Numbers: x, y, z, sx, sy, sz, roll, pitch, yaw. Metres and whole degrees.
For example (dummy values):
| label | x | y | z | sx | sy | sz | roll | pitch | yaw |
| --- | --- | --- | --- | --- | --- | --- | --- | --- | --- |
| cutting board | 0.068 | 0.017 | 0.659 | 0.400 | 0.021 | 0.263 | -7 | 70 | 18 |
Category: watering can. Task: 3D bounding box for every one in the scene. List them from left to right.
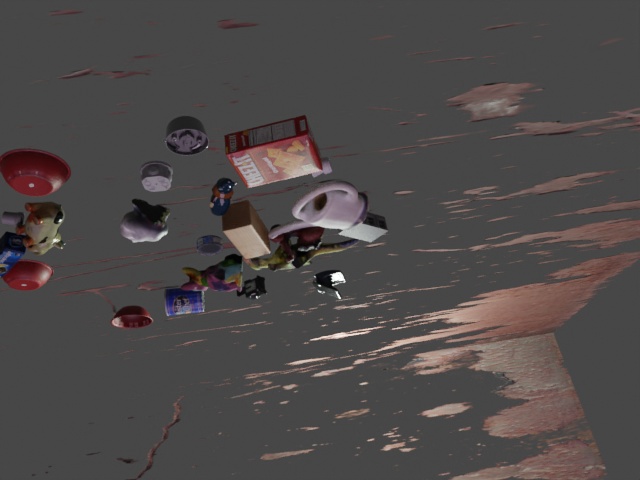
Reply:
| label | x | y | z | sx | sy | sz | roll | pitch | yaw |
| --- | --- | --- | --- | --- | --- | --- | --- | --- | --- |
| watering can | 0.005 | -0.080 | 1.581 | 0.223 | 0.106 | 0.342 | 12 | 147 | -35 |

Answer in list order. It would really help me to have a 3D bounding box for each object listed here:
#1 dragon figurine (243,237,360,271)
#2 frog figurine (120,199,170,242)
| label | x | y | z | sx | sy | sz | roll | pitch | yaw |
| --- | --- | --- | --- | --- | --- | --- | --- | --- | --- |
| dragon figurine | -0.071 | 0.055 | 1.846 | 0.410 | 0.123 | 0.240 | -5 | 169 | -5 |
| frog figurine | -0.515 | -0.030 | 1.493 | 0.138 | 0.124 | 0.157 | -6 | 146 | -50 |
